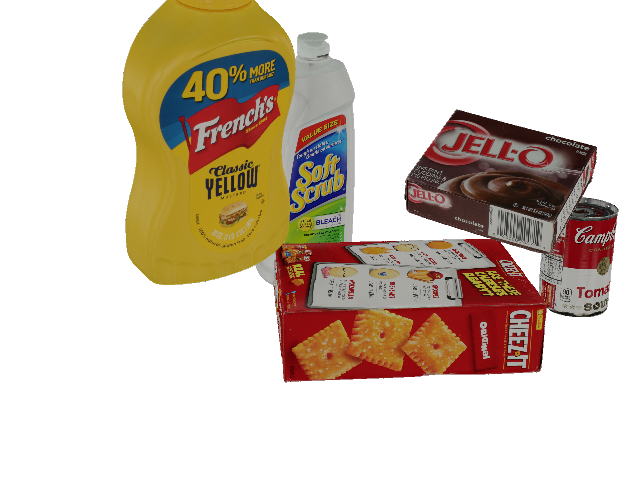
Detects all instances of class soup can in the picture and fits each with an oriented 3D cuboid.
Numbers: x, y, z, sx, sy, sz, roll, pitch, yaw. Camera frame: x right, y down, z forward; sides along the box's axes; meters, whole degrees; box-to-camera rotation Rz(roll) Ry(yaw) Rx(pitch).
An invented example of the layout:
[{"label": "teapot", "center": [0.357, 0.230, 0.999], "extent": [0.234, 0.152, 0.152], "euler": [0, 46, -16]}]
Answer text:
[{"label": "soup can", "center": [0.250, 0.016, 1.039], "extent": [0.068, 0.102, 0.068], "euler": [1, 18, 0]}]

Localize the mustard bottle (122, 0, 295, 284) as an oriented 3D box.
[{"label": "mustard bottle", "center": [-0.059, -0.072, 0.577], "extent": [0.096, 0.192, 0.058], "euler": [-17, 38, -29]}]

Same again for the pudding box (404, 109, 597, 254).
[{"label": "pudding box", "center": [0.129, -0.044, 0.767], "extent": [0.114, 0.039, 0.090], "euler": [20, 50, 21]}]

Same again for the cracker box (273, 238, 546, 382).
[{"label": "cracker box", "center": [0.069, 0.058, 0.929], "extent": [0.213, 0.072, 0.164], "euler": [-1, 19, -5]}]

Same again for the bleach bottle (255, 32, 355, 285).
[{"label": "bleach bottle", "center": [-0.016, -0.082, 1.071], "extent": [0.102, 0.251, 0.068], "euler": [-9, 28, -17]}]
